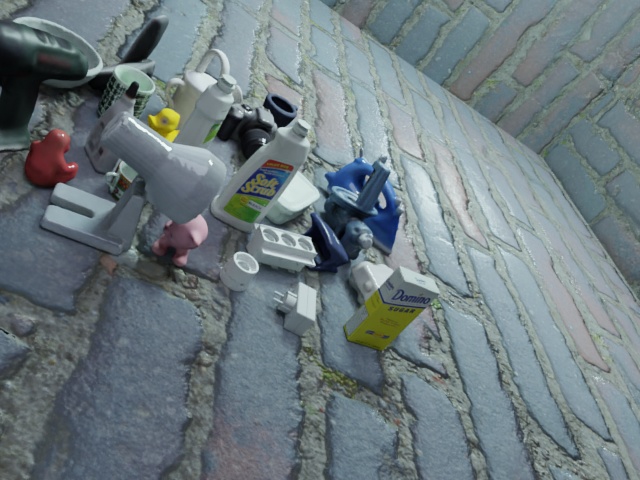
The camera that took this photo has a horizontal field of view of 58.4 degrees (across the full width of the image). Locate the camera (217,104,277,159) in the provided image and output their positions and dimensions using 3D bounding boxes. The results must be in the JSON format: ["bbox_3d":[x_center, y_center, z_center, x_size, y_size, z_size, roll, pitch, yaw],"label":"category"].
[{"bbox_3d":[-0.161,-0.252,1.341,0.144,0.100,0.136,21,35,-30],"label":"camera"}]

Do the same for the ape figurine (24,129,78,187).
[{"bbox_3d":[-0.417,-0.133,0.895,0.078,0.092,0.076,42,29,3],"label":"ape figurine"}]

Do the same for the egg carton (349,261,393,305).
[{"bbox_3d":[0.124,0.112,1.207,0.108,0.069,0.150,11,41,-41],"label":"egg carton"}]

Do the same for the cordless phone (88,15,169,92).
[{"bbox_3d":[-0.386,-0.382,1.173,0.094,0.185,0.147,35,30,-8],"label":"cordless phone"}]

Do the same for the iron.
[{"bbox_3d":[0.134,-0.102,1.435,0.258,0.141,0.119,51,31,18],"label":"iron"}]

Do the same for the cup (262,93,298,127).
[{"bbox_3d":[-0.113,-0.319,1.492,0.091,0.095,0.118,49,30,15],"label":"cup"}]

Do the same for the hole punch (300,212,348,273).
[{"bbox_3d":[0.011,0.004,1.202,0.101,0.091,0.108,7,43,-44],"label":"hole punch"}]

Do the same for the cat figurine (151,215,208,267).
[{"bbox_3d":[-0.218,-0.021,0.945,0.067,0.117,0.128,31,31,-15],"label":"cat figurine"}]

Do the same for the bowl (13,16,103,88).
[{"bbox_3d":[-0.509,-0.342,1.090,0.168,0.074,0.167,29,31,-19],"label":"bowl"}]

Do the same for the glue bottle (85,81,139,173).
[{"bbox_3d":[-0.348,-0.200,0.982,0.037,0.173,0.078,1,47,-48],"label":"glue bottle"}]

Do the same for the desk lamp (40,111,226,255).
[{"bbox_3d":[-0.275,-0.079,0.862,0.204,0.213,0.117,23,33,-27],"label":"desk lamp"}]

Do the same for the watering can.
[{"bbox_3d":[-0.249,-0.324,1.242,0.101,0.193,0.173,45,30,10],"label":"watering can"}]

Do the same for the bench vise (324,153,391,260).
[{"bbox_3d":[0.103,-0.073,1.281,0.122,0.219,0.207,8,43,-43],"label":"bench vise"}]

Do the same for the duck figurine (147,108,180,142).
[{"bbox_3d":[-0.310,-0.223,1.146,0.105,0.086,0.077,-1,49,-50],"label":"duck figurine"}]

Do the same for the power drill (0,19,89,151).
[{"bbox_3d":[-0.465,-0.232,0.856,0.075,0.208,0.230,45,30,9],"label":"power drill"}]
